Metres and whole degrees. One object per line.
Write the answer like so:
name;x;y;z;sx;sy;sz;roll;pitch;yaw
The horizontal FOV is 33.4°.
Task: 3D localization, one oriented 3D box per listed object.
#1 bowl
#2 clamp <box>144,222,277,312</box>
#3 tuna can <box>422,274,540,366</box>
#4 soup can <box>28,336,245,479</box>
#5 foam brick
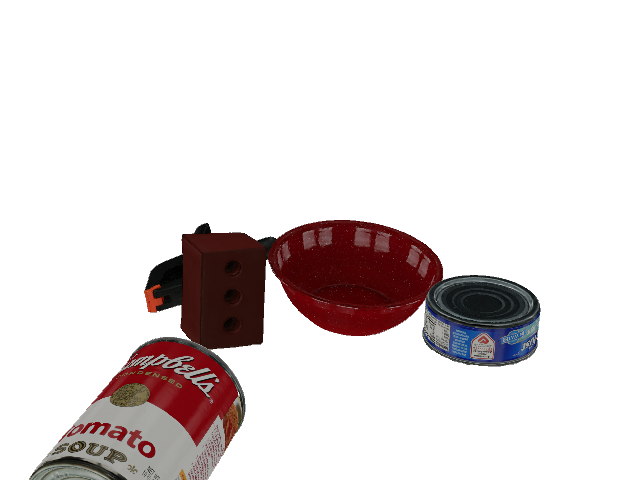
bowl;0.031;0.041;0.993;0.162;0.055;0.162;4;29;-2
clamp;-0.128;0.030;1.213;0.120;0.039;0.171;1;30;30
tuna can;0.120;0.058;0.793;0.086;0.034;0.086;1;24;-1
soup can;-0.087;0.102;0.511;0.069;0.068;0.102;0;27;21
foam brick;-0.075;0.037;0.812;0.052;0.078;0.051;-4;15;-23
